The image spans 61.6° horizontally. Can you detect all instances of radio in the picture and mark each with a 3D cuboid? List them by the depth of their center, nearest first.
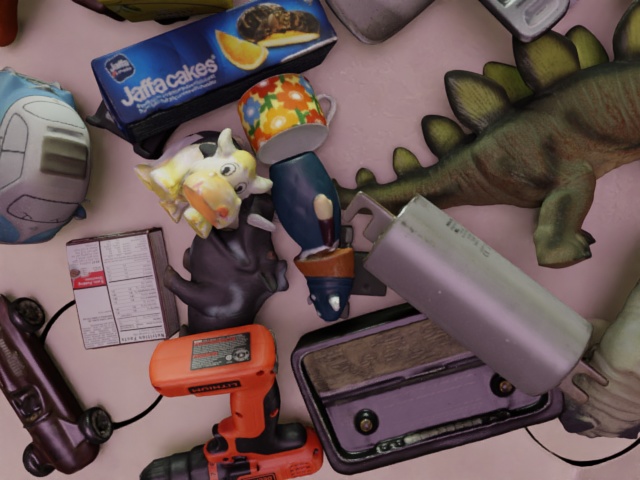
[{"bbox_3d":[0.099,0.126,0.509,0.230,0.073,0.131,-17,93,6],"label":"radio"}]

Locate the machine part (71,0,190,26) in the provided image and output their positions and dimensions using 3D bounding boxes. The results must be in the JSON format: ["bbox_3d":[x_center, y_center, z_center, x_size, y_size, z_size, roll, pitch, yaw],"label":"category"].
[{"bbox_3d":[-0.168,-0.287,0.494,0.179,0.056,0.179,1,97,5],"label":"machine part"}]

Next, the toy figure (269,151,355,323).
[{"bbox_3d":[-0.002,-0.001,0.486,0.058,0.064,0.154,-18,103,0],"label":"toy figure"}]

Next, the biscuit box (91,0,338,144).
[{"bbox_3d":[-0.088,-0.154,0.467,0.203,0.063,0.059,-28,94,-15],"label":"biscuit box"}]

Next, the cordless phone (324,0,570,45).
[{"bbox_3d":[0.095,-0.207,0.445,0.146,0.088,0.184,-41,76,7],"label":"cordless phone"}]

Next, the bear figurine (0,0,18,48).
[{"bbox_3d":[-0.324,-0.302,0.486,0.132,0.120,0.196,-30,62,46],"label":"bear figurine"}]

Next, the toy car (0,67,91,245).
[{"bbox_3d":[-0.255,-0.070,0.487,0.103,0.109,0.161,11,90,33],"label":"toy car"}]

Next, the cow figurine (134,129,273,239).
[{"bbox_3d":[-0.090,-0.056,0.458,0.098,0.167,0.068,-42,119,-17],"label":"cow figurine"}]

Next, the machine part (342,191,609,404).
[{"bbox_3d":[0.122,0.042,0.430,0.243,0.079,0.079,39,97,8],"label":"machine part"}]

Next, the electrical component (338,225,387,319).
[{"bbox_3d":[0.040,0.033,0.530,0.063,0.021,0.094,4,96,3],"label":"electrical component"}]

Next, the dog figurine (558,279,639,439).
[{"bbox_3d":[0.287,0.079,0.476,0.121,0.190,0.172,34,55,-11],"label":"dog figurine"}]

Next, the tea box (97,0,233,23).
[{"bbox_3d":[-0.131,-0.272,0.429,0.098,0.068,0.169,-2,98,7],"label":"tea box"}]

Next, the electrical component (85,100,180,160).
[{"bbox_3d":[-0.158,-0.143,0.514,0.075,0.048,0.119,35,99,-1],"label":"electrical component"}]

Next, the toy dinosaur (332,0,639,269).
[{"bbox_3d":[0.202,-0.081,0.471,0.472,0.105,0.198,-19,87,11],"label":"toy dinosaur"}]

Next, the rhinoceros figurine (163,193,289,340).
[{"bbox_3d":[-0.087,0.044,0.515,0.112,0.073,0.190,13,97,4],"label":"rhinoceros figurine"}]

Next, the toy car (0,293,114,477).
[{"bbox_3d":[-0.298,0.152,0.553,0.089,0.053,0.202,-28,95,10],"label":"toy car"}]
